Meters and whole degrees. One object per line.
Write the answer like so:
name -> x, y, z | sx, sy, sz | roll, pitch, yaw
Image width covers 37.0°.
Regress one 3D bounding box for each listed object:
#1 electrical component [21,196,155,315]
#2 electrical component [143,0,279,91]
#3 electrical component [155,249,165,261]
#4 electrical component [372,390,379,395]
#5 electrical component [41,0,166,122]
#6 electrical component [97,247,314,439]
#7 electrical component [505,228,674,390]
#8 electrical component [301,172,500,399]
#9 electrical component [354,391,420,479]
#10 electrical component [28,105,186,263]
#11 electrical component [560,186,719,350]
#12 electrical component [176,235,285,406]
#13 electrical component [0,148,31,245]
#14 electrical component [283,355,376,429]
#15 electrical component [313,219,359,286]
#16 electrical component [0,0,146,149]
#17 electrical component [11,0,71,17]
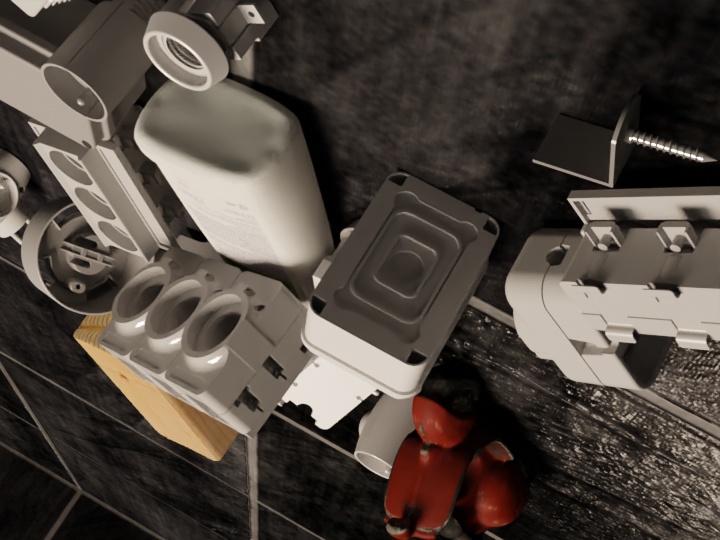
electrical component -> -0.235, -0.015, 0.918 | 0.064, 0.099, 0.099 | 16, 153, 45
electrical component -> -0.081, -0.128, 0.564 | 0.066, 0.055, 0.048 | 11, 149, 39
electrical component -> -0.186, 0.013, 0.971 | 0.055, 0.047, 0.055 | 26, 156, 13
electrical component -> -0.017, 0.084, 0.907 | 0.077, 0.047, 0.065 | 26, 156, 12
electrical component -> -0.135, -0.127, 0.600 | 0.043, 0.081, 0.043 | 27, 155, 14
electrical component -> -0.107, 0.043, 0.742 | 0.150, 0.089, 0.061 | 16, 155, 50
electrical component -> 0.127, 0.022, 0.607 | 0.059, 0.053, 0.095 | 4, 144, 47
electrical component -> 0.024, 0.010, 0.635 | 0.078, 0.113, 0.057 | 28, 153, 8
electrical component -> 0.024, 0.136, 0.920 | 0.043, 0.077, 0.079 | 38, 155, -14
electrical component -> -0.176, -0.069, 0.781 | 0.079, 0.063, 0.121 | 20, 153, 25
electrical component -> 0.162, -0.001, 0.511 | 0.121, 0.063, 0.078 | 3, 143, 48
electrical component -> -0.107, 0.042, 0.914 | 0.089, 0.061, 0.150 | 20, 153, 26
electrical component -> -0.324, -0.056, 0.966 | 0.044, 0.077, 0.079 | 6, 146, 43
electrical component -> -0.013, 0.069, 0.829 | 0.050, 0.055, 0.089 | 39, 120, -15
electrical component -> 0.000, 0.000, 0.714 | 0.048, 0.055, 0.066 | 25, 155, 16
electrical component -> -0.201, -0.137, 0.687 | 0.113, 0.057, 0.078 | 29, 156, 7
electrical component -> -0.184, -0.191, 0.575 | 0.100, 0.048, 0.100 | 41, 154, -21
